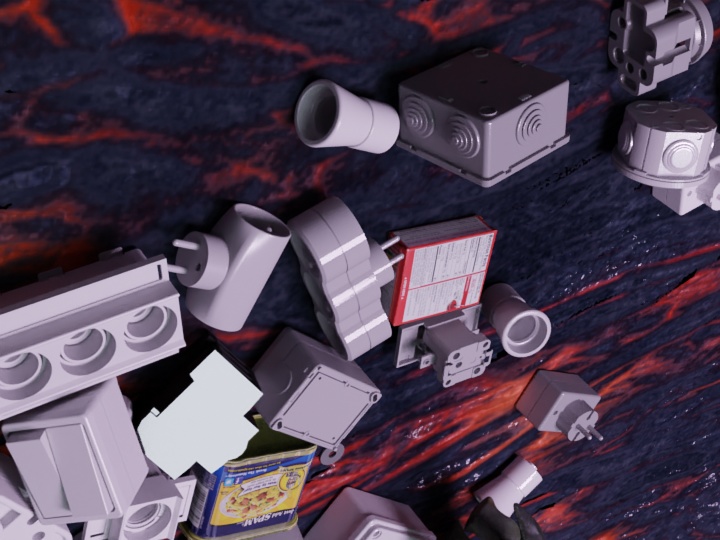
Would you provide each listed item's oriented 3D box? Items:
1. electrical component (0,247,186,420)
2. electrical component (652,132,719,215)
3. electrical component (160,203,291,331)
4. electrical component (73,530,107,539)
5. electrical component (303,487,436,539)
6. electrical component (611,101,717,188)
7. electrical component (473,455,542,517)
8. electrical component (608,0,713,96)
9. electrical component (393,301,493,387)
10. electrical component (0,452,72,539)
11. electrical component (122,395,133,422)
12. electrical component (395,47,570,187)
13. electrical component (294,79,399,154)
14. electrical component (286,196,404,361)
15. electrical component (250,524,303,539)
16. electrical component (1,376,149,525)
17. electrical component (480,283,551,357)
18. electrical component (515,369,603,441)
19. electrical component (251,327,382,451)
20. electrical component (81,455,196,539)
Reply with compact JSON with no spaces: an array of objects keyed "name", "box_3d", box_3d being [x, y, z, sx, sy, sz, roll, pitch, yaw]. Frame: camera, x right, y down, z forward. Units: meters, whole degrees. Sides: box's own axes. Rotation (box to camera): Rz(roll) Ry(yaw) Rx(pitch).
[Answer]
[{"name":"electrical component","box_3d":[-0.179,0.034,0.669,0.121,0.063,0.078,-21,133,-24]},{"name":"electrical component","box_3d":[0.310,-0.078,0.951,0.066,0.076,0.047,-27,136,-18]},{"name":"electrical component","box_3d":[-0.096,-0.005,0.717,0.079,0.044,0.077,12,115,-43]},{"name":"electrical component","box_3d":[-0.201,0.255,0.838,0.109,0.056,0.108,-33,137,-12]},{"name":"electrical component","box_3d":[-0.001,0.267,1.005,0.108,0.056,0.109,-51,138,8]},{"name":"electrical component","box_3d":[0.250,-0.103,0.883,0.080,0.080,0.051,-15,125,-29]},{"name":"electrical component","box_3d":[0.155,0.223,1.104,0.065,0.044,0.044,-42,139,-9]},{"name":"electrical component","box_3d":[0.230,-0.179,0.821,0.057,0.058,0.078,-24,135,-18]},{"name":"electrical component","box_3d":[0.072,0.060,0.888,0.081,0.064,0.042,-17,133,-28]},{"name":"electrical component","box_3d":[-0.247,0.163,0.724,0.054,0.059,0.095,-42,139,-3]},{"name":"electrical component","box_3d":[-0.183,0.115,0.754,0.035,0.035,0.061,6,121,-41]},{"name":"electrical component","box_3d":[0.083,-0.108,0.732,0.100,0.100,0.048,-30,134,-32]},{"name":"electrical component","box_3d":[-0.006,-0.099,0.714,0.065,0.044,0.044,6,119,-46]},{"name":"electrical component","box_3d":[0.000,0.000,0.790,0.074,0.052,0.138,-31,137,-14]},{"name":"electrical component","box_3d":[-0.093,0.252,0.907,0.108,0.060,0.108,-22,142,-19]},{"name":"electrical component","box_3d":[-0.184,0.125,0.704,0.062,0.061,0.096,-9,113,13]},{"name":"electrical component","box_3d":[0.128,0.039,0.912,0.044,0.065,0.044,-8,118,-15]},{"name":"electrical component","box_3d":[0.205,0.140,1.048,0.066,0.076,0.047,11,115,-43]},{"name":"electrical component","box_3d":[-0.035,0.092,0.830,0.061,0.061,0.096,-51,138,8]},{"name":"electrical component","box_3d":[-0.166,0.166,0.787,0.081,0.064,0.042,-5,124,-36]}]
